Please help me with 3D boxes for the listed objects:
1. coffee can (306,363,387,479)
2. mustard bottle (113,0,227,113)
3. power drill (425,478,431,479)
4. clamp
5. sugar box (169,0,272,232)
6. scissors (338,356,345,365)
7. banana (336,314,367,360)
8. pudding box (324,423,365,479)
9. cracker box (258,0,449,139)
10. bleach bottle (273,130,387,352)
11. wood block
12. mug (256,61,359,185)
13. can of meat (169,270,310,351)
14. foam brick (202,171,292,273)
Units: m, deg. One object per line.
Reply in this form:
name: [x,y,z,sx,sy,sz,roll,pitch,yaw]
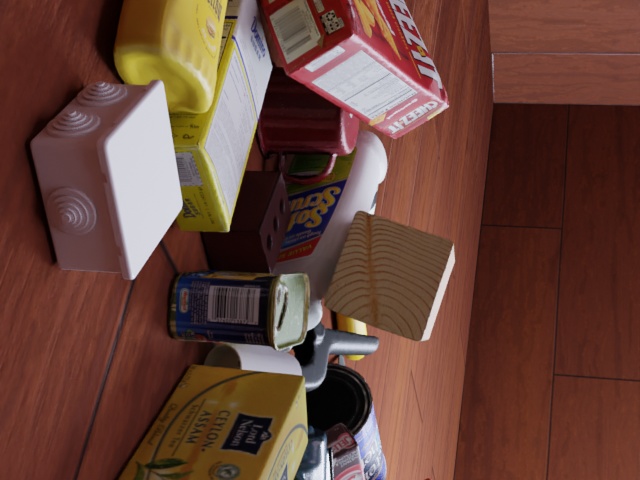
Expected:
coffee can: [0.013,0.211,1.128,0.140,0.103,0.102,77,21,-47]
mustard bottle: [-0.089,-0.188,0.712,0.096,0.058,0.191,54,41,-66]
power drill: [0.049,0.322,1.155,0.184,0.187,0.057,58,7,-70]
clamp: [-0.020,0.078,1.047,0.164,0.036,0.209,62,31,-6]
sugar box: [-0.079,-0.102,0.803,0.093,0.048,0.176,77,17,-50]
scissors: [0.014,0.159,1.283,0.096,0.016,0.202,40,9,-22]
banana: [0.038,0.094,1.363,0.069,0.037,0.198,-98,179,-45]
pudding box: [-0.013,0.236,1.023,0.039,0.113,0.090,53,-18,43]
cracker box: [0.021,-0.195,0.920,0.213,0.072,0.164,18,47,-61]
bleach bottle: [-0.007,0.001,1.000,0.250,0.103,0.068,-74,156,-43]
wood block: [0.070,0.038,0.991,0.206,0.090,0.091,31,78,-81]
mug: [-0.010,-0.110,1.007,0.093,0.081,0.117,35,59,-74]
can of meat: [-0.061,0.051,0.825,0.102,0.084,0.057,1,92,-77]
foam brick: [-0.060,-0.014,0.884,0.078,0.051,0.053,-74,161,-43]
